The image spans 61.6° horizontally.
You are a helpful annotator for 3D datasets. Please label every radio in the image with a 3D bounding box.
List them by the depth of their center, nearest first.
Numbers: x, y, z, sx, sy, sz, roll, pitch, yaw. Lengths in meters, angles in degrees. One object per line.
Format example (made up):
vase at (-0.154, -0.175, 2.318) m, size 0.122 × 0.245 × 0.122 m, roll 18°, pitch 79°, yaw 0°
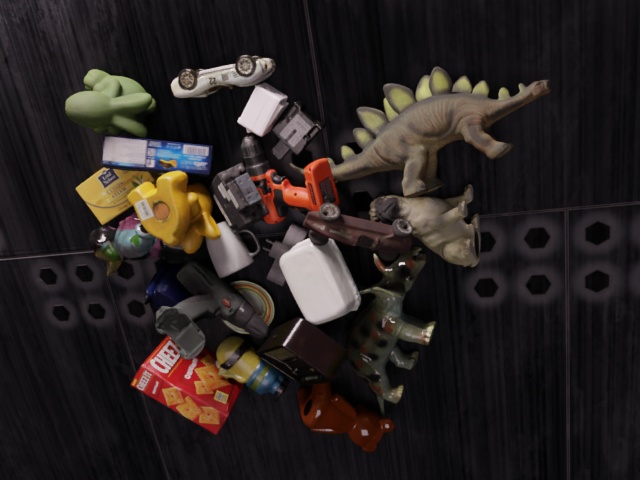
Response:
radio at (-0.040, 0.234, 1.108) m, size 0.131 × 0.073 × 0.229 m, roll 37°, pitch 157°, yaw -7°

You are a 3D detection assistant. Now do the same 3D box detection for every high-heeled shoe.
high-heeled shoe at (-0.002, -0.003, 1.099) m, size 0.145 × 0.086 × 0.248 m, roll 6°, pitch 94°, yaw 42°

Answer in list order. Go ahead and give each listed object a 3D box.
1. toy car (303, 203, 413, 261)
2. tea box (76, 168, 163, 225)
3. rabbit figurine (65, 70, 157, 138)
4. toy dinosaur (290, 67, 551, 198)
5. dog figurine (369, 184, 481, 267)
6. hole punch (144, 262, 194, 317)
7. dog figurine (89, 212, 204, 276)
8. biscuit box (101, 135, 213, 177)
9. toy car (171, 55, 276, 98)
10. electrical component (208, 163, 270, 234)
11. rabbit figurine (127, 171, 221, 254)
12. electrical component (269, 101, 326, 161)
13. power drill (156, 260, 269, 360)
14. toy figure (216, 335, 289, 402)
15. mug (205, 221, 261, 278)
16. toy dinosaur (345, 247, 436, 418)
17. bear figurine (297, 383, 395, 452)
toy car at (0.071, -0.010, 0.968) m, size 0.202 × 0.053 × 0.089 m, roll 12°, pitch 145°, yaw -12°
tea box at (-0.409, -0.116, 1.122) m, size 0.170 × 0.068 × 0.098 m, roll -30°, pitch 102°, yaw 21°
rabbit figurine at (-0.397, -0.241, 1.017) m, size 0.159 × 0.170 × 0.121 m, roll 16°, pitch 113°, yaw 6°
toy dinosaur at (0.165, -0.178, 0.952) m, size 0.472 × 0.105 × 0.198 m, roll -24°, pitch 85°, yaw 20°
dog figurine at (0.201, -0.017, 1.032) m, size 0.191 × 0.121 × 0.172 m, roll -6°, pitch 106°, yaw 28°
hole punch at (-0.307, 0.117, 1.160) m, size 0.092 × 0.142 × 0.115 m, roll -8°, pitch 122°, yaw 16°
dog figurine at (-0.376, 0.010, 1.142) m, size 0.191 × 0.108 × 0.219 m, roll 27°, pitch 138°, yaw -34°
biscuit box at (-0.312, -0.161, 1.041) m, size 0.203 × 0.063 × 0.059 m, roll 4°, pitch 91°, yaw -17°
toy car at (-0.179, -0.303, 1.002) m, size 0.202 × 0.073 × 0.056 m, roll -7°, pitch 105°, yaw 14°
electrical component at (-0.157, -0.080, 1.046) m, size 0.058 × 0.134 × 0.115 m, roll -32°, pitch 94°, yaw -25°
rabbit figurine at (-0.258, -0.061, 1.052) m, size 0.122 × 0.173 × 0.162 m, roll -30°, pitch 96°, yaw 21°
electrical component at (-0.055, -0.201, 1.031) m, size 0.119 × 0.048 × 0.075 m, roll -41°, pitch 97°, yaw 20°
power drill at (-0.218, 0.152, 1.086) m, size 0.232 × 0.207 × 0.086 m, roll 46°, pitch 122°, yaw -2°
toy figure at (-0.152, 0.286, 1.217) m, size 0.180 × 0.082 × 0.089 m, roll 31°, pitch 99°, yaw 5°
mug at (-0.186, 0.011, 1.121) m, size 0.110 × 0.081 × 0.107 m, roll -27°, pitch 96°, yaw 14°
toy dinosaur at (0.120, 0.207, 1.117) m, size 0.192 × 0.131 × 0.404 m, roll 27°, pitch 118°, yaw 13°
bear figurine at (0.058, 0.384, 1.206) m, size 0.196 × 0.132 × 0.120 m, roll 20°, pitch 119°, yaw -17°
